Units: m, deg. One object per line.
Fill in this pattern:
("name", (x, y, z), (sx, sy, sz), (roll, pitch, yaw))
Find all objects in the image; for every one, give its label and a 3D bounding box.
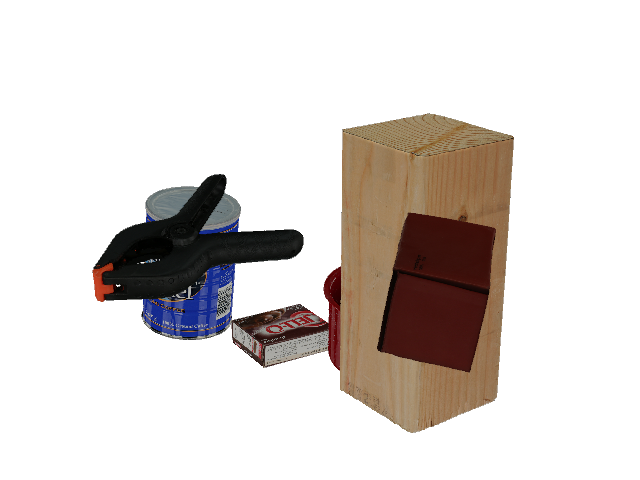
("pudding box", (-0.050, 0.127, 1.433), (0.113, 0.039, 0.090), (-14, 24, -29))
("coffee can", (-0.144, 0.024, 1.179), (0.103, 0.140, 0.103), (5, 25, -3))
("mug", (0.050, 0.084, 0.996), (0.093, 0.081, 0.117), (-4, 34, -8))
("foam brick", (0.064, 0.026, 0.585), (0.053, 0.051, 0.078), (12, 27, 7))
("clamp", (-0.113, -0.002, 0.872), (0.171, 0.039, 0.120), (-17, 36, -27))
("wood block", (0.075, 0.021, 0.783), (0.090, 0.206, 0.090), (-14, 25, -35))
